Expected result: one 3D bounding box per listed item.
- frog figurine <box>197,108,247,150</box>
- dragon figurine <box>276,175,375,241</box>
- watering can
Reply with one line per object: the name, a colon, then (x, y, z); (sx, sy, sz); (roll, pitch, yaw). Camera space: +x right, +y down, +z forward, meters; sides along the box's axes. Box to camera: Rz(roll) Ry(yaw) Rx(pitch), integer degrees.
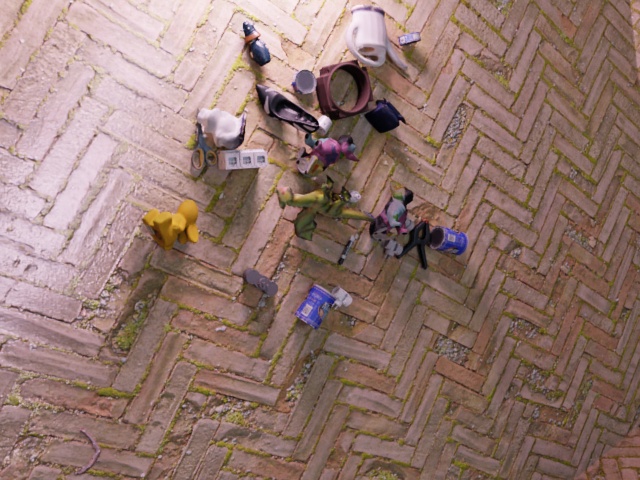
frog figurine: (-0.330, -0.371, 1.716); (0.159, 0.140, 0.120); (6, -21, -3)
dragon figurine: (0.006, -0.096, 1.909); (0.405, 0.241, 0.125); (36, 17, -34)
watering can: (0.218, -0.769, 1.970); (0.349, 0.224, 0.104); (-5, 2, -44)
